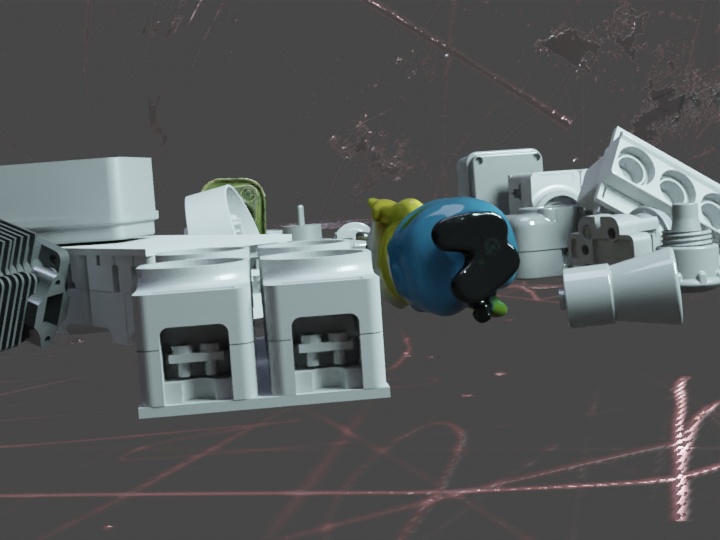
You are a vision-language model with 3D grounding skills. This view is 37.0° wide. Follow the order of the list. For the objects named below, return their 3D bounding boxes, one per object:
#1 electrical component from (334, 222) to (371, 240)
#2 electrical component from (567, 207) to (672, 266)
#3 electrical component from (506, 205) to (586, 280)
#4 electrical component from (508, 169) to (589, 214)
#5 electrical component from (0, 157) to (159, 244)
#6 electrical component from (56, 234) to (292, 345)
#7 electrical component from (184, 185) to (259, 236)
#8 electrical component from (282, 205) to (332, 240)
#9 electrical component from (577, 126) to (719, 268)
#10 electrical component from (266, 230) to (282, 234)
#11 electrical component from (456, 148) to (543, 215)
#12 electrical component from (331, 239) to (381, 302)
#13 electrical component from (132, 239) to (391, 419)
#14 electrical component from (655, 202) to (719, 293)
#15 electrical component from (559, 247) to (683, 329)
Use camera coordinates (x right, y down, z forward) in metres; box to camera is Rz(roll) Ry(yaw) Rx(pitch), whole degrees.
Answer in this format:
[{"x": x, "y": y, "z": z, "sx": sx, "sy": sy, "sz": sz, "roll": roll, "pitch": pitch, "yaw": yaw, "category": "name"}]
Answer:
[{"x": -0.004, "y": -0.025, "z": 1.161, "sx": 0.066, "sy": 0.048, "sz": 0.055, "roll": -4, "pitch": 12, "yaw": -5, "category": "electrical component"}, {"x": 0.209, "y": -0.019, "z": 0.838, "sx": 0.057, "sy": 0.058, "sz": 0.078, "roll": -9, "pitch": 7, "yaw": -26, "category": "electrical component"}, {"x": 0.168, "y": -0.026, "z": 0.939, "sx": 0.095, "sy": 0.059, "sz": 0.054, "roll": -6, "pitch": 5, "yaw": -21, "category": "electrical component"}, {"x": 0.223, "y": -0.051, "z": 1.019, "sx": 0.150, "sy": 0.089, "sz": 0.062, "roll": -5, "pitch": 5, "yaw": -15, "category": "electrical component"}, {"x": -0.211, "y": -0.049, "z": 0.779, "sx": 0.113, "sy": 0.057, "sz": 0.078, "roll": -3, "pitch": 5, "yaw": 9, "category": "electrical component"}, {"x": -0.141, "y": 0.010, "z": 0.741, "sx": 0.105, "sy": 0.060, "sz": 0.186, "roll": -8, "pitch": 6, "yaw": -38, "category": "electrical component"}, {"x": -0.107, "y": -0.019, "z": 0.873, "sx": 0.064, "sy": 0.099, "sz": 0.099, "roll": -10, "pitch": 5, "yaw": -3, "category": "electrical component"}, {"x": -0.054, "y": -0.024, "z": 1.005, "sx": 0.052, "sy": 0.073, "sz": 0.138, "roll": -4, "pitch": 5, "yaw": 1, "category": "electrical component"}, {"x": 0.251, "y": -0.055, "z": 0.906, "sx": 0.121, "sy": 0.078, "sz": 0.063, "roll": 28, "pitch": -30, "yaw": -9, "category": "electrical component"}, {"x": -0.104, "y": -0.023, "z": 1.210, "sx": 0.077, "sy": 0.044, "sz": 0.079, "roll": -4, "pitch": 5, "yaw": 0, "category": "electrical component"}, {"x": 0.142, "y": -0.062, "z": 1.073, "sx": 0.078, "sy": 0.113, "sz": 0.057, "roll": -5, "pitch": 2, "yaw": -9, "category": "electrical component"}, {"x": 0.000, "y": 0.000, "z": 0.833, "sx": 0.076, "sy": 0.047, "sz": 0.083, "roll": -6, "pitch": 5, "yaw": -20, "category": "electrical component"}, {"x": -0.051, "y": 0.021, "z": 0.540, "sx": 0.105, "sy": 0.060, "sz": 0.186, "roll": -4, "pitch": 5, "yaw": -6, "category": "electrical component"}, {"x": 0.228, "y": -0.016, "z": 0.750, "sx": 0.048, "sy": 0.062, "sz": 0.048, "roll": -4, "pitch": 5, "yaw": 0, "category": "electrical component"}, {"x": 0.146, "y": 0.013, "z": 0.609, "sx": 0.065, "sy": 0.044, "sz": 0.044, "roll": -8, "pitch": 4, "yaw": 13, "category": "electrical component"}]
